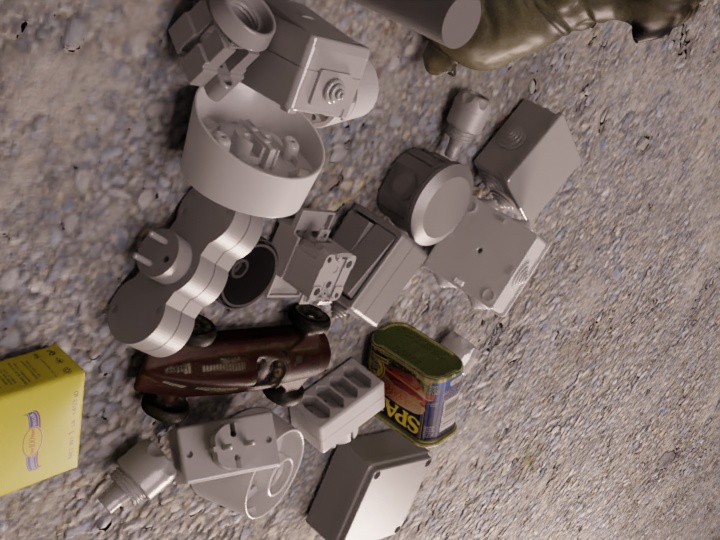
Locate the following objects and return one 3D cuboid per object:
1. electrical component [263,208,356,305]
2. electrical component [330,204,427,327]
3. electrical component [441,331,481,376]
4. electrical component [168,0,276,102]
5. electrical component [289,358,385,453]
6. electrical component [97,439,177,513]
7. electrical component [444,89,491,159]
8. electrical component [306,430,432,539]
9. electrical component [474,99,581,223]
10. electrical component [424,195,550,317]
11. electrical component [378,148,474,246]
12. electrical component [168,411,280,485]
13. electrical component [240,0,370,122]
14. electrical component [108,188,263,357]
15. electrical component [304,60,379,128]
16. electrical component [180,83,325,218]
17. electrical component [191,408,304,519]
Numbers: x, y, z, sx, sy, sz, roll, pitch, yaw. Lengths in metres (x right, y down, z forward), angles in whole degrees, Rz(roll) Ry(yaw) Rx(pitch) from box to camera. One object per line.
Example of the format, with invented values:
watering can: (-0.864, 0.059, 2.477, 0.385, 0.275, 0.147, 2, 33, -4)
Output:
electrical component: (-0.041, -0.007, 0.880, 0.042, 0.064, 0.081, 0, 119, -53)
electrical component: (0.000, 0.000, 0.937, 0.096, 0.062, 0.061, -54, 146, -2)
electrical component: (0.097, 0.100, 1.157, 0.062, 0.043, 0.043, -53, 146, -1)
electrical component: (-0.088, -0.152, 0.697, 0.055, 0.066, 0.048, -35, 159, 34)
electrical component: (-0.021, 0.143, 1.046, 0.083, 0.047, 0.075, -33, 140, -29)
electrical component: (-0.184, 0.170, 0.874, 0.062, 0.043, 0.043, -41, 143, -19)
electrical component: (0.093, -0.129, 0.967, 0.035, 0.035, 0.061, -2, 122, -50)
electrical component: (0.010, 0.234, 1.152, 0.109, 0.056, 0.108, 0, 118, -51)
electrical component: (0.165, -0.107, 1.059, 0.099, 0.048, 0.099, -51, 146, -7)
electrical component: (0.122, -0.015, 1.042, 0.099, 0.100, 0.048, -58, 158, 4)
electrical component: (0.060, -0.067, 0.963, 0.080, 0.051, 0.080, -31, 139, -31)
electrical component: (-0.108, 0.146, 0.889, 0.083, 0.047, 0.076, -7, 171, -23)
electrical component: (-0.041, -0.145, 0.734, 0.062, 0.096, 0.061, -1, 118, -51)
electrical component: (-0.135, -0.007, 0.775, 0.138, 0.052, 0.074, -55, 146, -1)
electrical component: (-0.019, -0.137, 0.806, 0.047, 0.055, 0.055, -19, 132, -47)
electrical component: (-0.075, -0.083, 0.749, 0.099, 0.099, 0.064, -9, 131, -47)
electrical component: (-0.099, 0.176, 0.985, 0.099, 0.064, 0.099, -46, 150, -38)
